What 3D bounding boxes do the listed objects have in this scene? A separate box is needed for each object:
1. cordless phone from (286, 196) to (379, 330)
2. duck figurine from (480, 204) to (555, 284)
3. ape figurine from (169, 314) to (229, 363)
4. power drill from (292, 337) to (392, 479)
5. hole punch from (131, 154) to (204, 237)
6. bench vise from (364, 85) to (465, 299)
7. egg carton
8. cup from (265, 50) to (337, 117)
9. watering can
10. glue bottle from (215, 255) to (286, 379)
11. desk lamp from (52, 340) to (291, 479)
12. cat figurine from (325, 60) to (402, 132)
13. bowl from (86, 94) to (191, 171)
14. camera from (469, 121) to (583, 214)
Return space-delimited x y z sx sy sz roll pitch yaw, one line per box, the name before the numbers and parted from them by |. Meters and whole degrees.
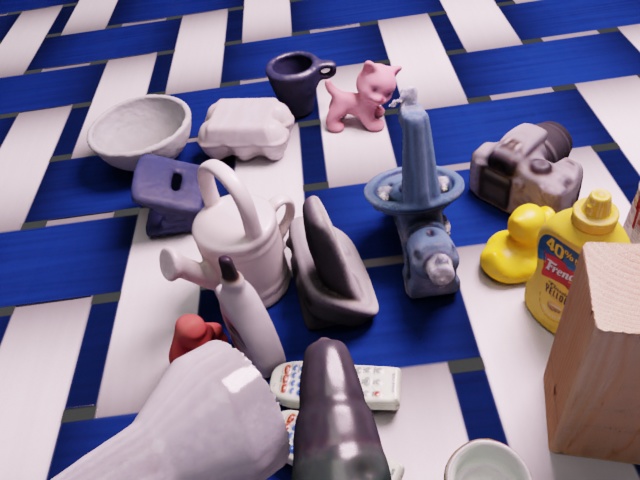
cordless phone | 0.006 0.002 0.654 0.094 0.185 0.147 -16 46 -6
duck figurine | 0.242 -0.003 0.691 0.105 0.086 0.077 -28 49 -17
ape figurine | -0.135 0.118 0.631 0.076 0.092 0.078 19 52 25
power drill | 0.022 0.219 0.428 0.075 0.209 0.229 -9 46 1
hole punch | -0.209 -0.071 0.824 0.101 0.091 0.108 -8 46 2
bench vise | 0.127 -0.053 0.664 0.121 0.220 0.207 -22 47 -12
egg carton | -0.118 -0.179 0.927 0.150 0.069 0.107 0 47 9
cup | -0.027 -0.261 0.973 0.117 0.095 0.091 -6 46 3
watering can | -0.102 -0.005 0.672 0.100 0.194 0.173 16 51 23
glue bottle | -0.082 0.075 0.606 0.037 0.173 0.078 -36 51 -23
desk lamp | -0.118 0.207 0.458 0.117 0.214 0.203 33 59 33
cat figurine | 0.069 -0.240 0.923 0.127 0.118 0.067 -1 46 8
bowl | -0.284 -0.163 0.934 0.167 0.075 0.167 -4 46 5
camera | 0.295 -0.106 0.771 0.137 0.101 0.142 -38 52 -25
